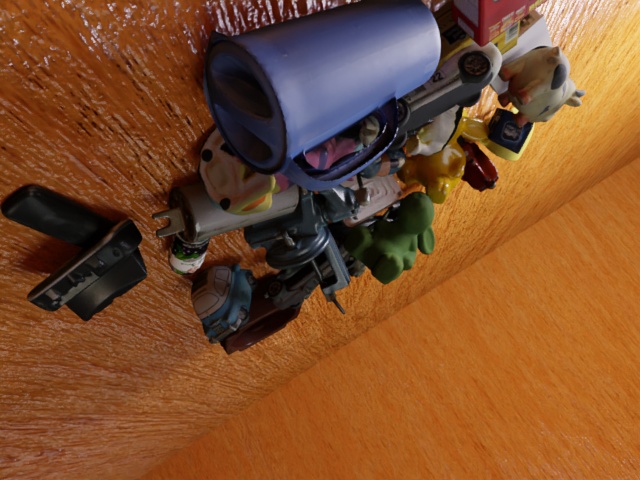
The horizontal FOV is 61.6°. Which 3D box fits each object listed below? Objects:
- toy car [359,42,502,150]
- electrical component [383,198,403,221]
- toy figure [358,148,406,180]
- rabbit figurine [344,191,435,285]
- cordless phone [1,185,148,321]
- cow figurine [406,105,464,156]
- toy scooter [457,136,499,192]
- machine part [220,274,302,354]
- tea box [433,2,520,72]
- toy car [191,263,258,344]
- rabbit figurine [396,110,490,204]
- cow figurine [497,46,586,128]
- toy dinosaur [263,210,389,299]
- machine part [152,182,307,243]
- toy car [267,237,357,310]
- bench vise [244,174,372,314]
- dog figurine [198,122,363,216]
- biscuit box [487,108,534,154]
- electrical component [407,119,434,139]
[{"bbox_3d":[0.137,-0.179,0.679,0.202,0.056,0.073,-29,164,-2],"label":"toy car"},{"bbox_3d":[0.157,-0.055,1.076,0.094,0.021,0.063,-12,134,-49],"label":"electrical component"},{"bbox_3d":[0.099,-0.132,0.906,0.064,0.057,0.154,-16,-175,34],"label":"toy figure"},{"bbox_3d":[0.159,-0.007,0.996,0.170,0.121,0.159,-52,147,13],"label":"rabbit figurine"},{"bbox_3d":[-0.310,0.014,0.631,0.146,0.089,0.184,-35,150,7],"label":"cordless phone"},{"bbox_3d":[0.197,-0.210,0.839,0.098,0.068,0.167,2,130,-37],"label":"cow figurine"},{"bbox_3d":[0.331,-0.153,1.146,0.075,0.135,0.183,-40,162,13],"label":"toy scooter"},{"bbox_3d":[-0.148,0.170,1.246,0.201,0.087,0.201,-27,162,-19],"label":"machine part"},{"bbox_3d":[0.179,-0.261,0.726,0.170,0.068,0.098,-33,158,4],"label":"tea box"},{"bbox_3d":[-0.185,0.103,0.975,0.109,0.162,0.102,-34,119,24],"label":"toy car"},{"bbox_3d":[0.227,-0.173,0.969,0.162,0.122,0.173,-32,143,-13],"label":"rabbit figurine"},{"bbox_3d":[0.355,-0.243,0.854,0.127,0.085,0.194,-31,161,13],"label":"cow figurine"},{"bbox_3d":[0.074,-0.004,1.154,0.471,0.105,0.198,-29,158,-26],"label":"toy dinosaur"},{"bbox_3d":[-0.117,-0.055,0.747,0.243,0.079,0.079,-20,157,-34],"label":"machine part"},{"bbox_3d":[-0.010,0.068,1.037,0.202,0.053,0.089,-36,144,8],"label":"toy car"},{"bbox_3d":[-0.001,0.002,0.912,0.224,0.129,0.240,-24,118,0],"label":"bench vise"},{"bbox_3d":[-0.034,-0.107,0.712,0.191,0.108,0.219,-41,163,19],"label":"dog figurine"},{"bbox_3d":[0.358,-0.213,1.027,0.062,0.059,0.203,-65,174,19],"label":"biscuit box"},{"bbox_3d":[0.108,-0.173,0.809,0.075,0.047,0.119,-15,174,-42],"label":"electrical component"}]
